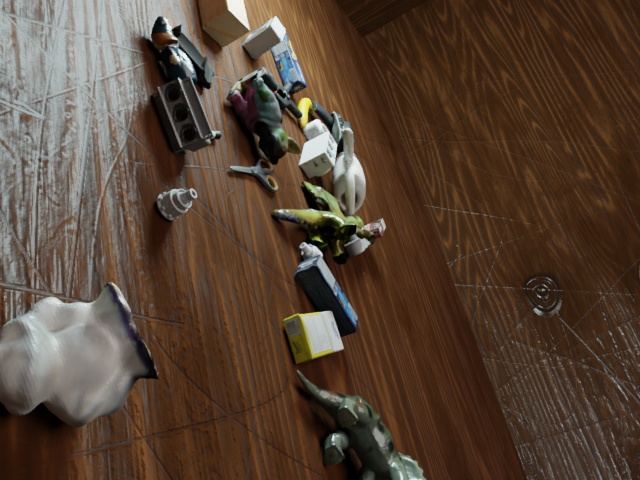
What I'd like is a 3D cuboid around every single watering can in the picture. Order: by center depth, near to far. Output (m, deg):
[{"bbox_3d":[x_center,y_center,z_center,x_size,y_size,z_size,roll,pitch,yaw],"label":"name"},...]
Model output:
[{"bbox_3d":[0.089,-0.209,1.599,0.229,0.104,0.340,-91,179,-60],"label":"watering can"}]

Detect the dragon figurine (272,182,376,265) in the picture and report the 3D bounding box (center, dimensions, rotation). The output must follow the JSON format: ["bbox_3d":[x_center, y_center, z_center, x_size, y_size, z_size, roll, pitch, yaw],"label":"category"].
[{"bbox_3d":[0.004,-0.070,1.397,0.406,0.121,0.248,27,23,-39],"label":"dragon figurine"}]

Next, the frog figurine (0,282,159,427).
[{"bbox_3d":[-0.268,0.128,0.525,0.161,0.122,0.137,-22,97,-34],"label":"frog figurine"}]
